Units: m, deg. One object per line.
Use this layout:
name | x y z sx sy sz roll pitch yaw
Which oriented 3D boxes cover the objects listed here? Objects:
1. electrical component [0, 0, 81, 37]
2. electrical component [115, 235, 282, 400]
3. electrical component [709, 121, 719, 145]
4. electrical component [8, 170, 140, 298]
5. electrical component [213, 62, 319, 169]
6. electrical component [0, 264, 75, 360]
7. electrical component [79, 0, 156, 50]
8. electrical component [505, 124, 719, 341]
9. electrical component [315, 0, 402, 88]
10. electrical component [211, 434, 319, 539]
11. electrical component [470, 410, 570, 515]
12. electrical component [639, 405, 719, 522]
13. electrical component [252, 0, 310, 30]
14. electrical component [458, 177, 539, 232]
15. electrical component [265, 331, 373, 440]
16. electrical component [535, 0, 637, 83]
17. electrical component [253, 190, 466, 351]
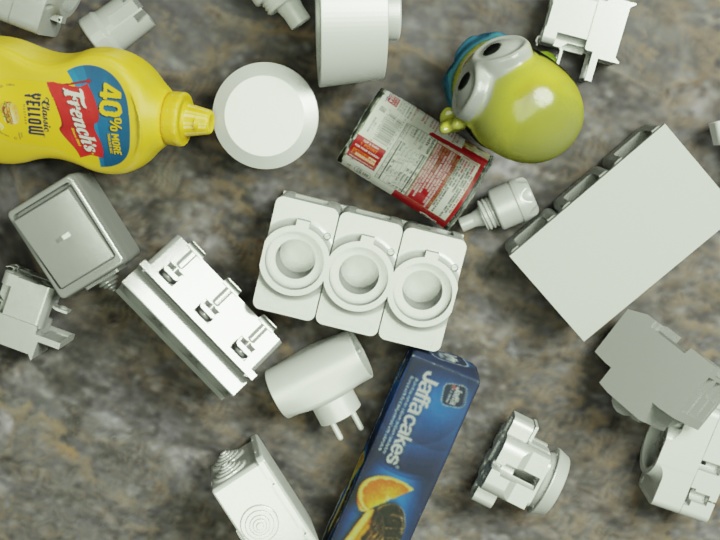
electrical component | -0.244 -0.228 0.821 0.056 0.050 0.089 21 100 -1
electrical component | -0.126 0.036 0.851 0.121 0.079 0.063 47 69 -5
electrical component | 0.313 -0.094 0.820 0.078 0.058 0.057 -14 96 4
electrical component | -0.222 -0.023 0.849 0.062 0.061 0.096 -30 97 7
electrical component | -0.071 -0.120 0.833 0.080 0.051 0.080 0 99 2
electrical component | -0.271 0.032 0.871 0.081 0.042 0.063 20 96 -2
electrical component | -0.187 -0.190 0.832 0.046 0.040 0.040 -36 96 2
electrical component | 0.198 -0.031 0.832 0.150 0.061 0.089 -41 96 8
electrical component | -0.001 -0.190 0.793 0.060 0.108 0.108 -2 99 -4
electrical component | -0.078 0.188 0.861 0.048 0.100 0.099 -32 97 -6
electrical component | 0.133 0.162 0.869 0.057 0.058 0.078 27 99 1
electrical component | 0.263 0.146 0.864 0.056 0.050 0.089 19 100 -1
electrical component | -0.062 -0.214 0.821 0.043 0.043 0.062 -34 98 7
electrical component | 0.107 -0.047 0.847 0.061 0.035 0.035 -23 98 9
electrical component | -0.025 0.099 0.870 0.077 0.044 0.079 -27 97 6
electrical component | 0.170 -0.186 0.817 0.064 0.042 0.081 15 99 1
electrical component | 0.000 0.000 0.844 0.150 0.061 0.089 14 100 0
